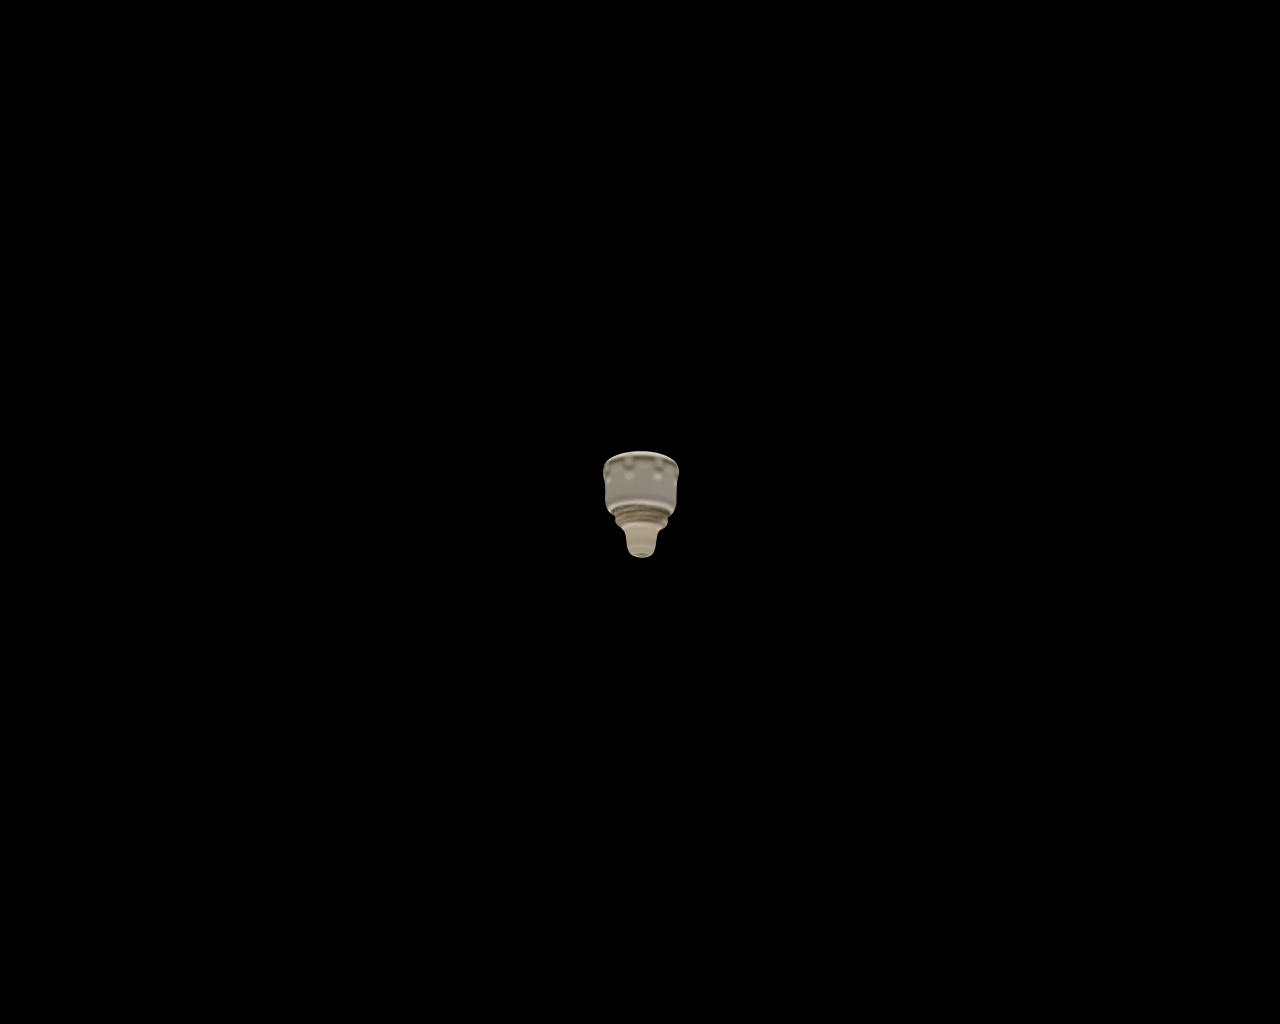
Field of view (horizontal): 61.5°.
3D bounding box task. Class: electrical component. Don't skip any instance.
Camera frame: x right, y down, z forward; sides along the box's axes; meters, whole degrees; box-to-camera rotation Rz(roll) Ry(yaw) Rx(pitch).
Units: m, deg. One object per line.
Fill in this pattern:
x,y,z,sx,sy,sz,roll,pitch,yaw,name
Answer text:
0.001,-0.003,0.650,0.048,0.062,0.048,0,-16,0,electrical component
